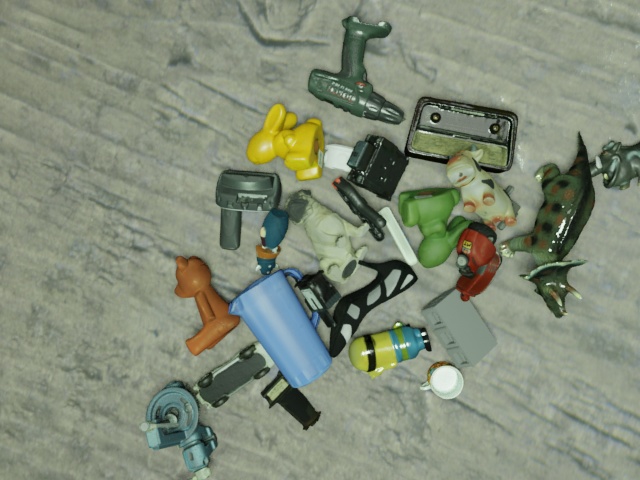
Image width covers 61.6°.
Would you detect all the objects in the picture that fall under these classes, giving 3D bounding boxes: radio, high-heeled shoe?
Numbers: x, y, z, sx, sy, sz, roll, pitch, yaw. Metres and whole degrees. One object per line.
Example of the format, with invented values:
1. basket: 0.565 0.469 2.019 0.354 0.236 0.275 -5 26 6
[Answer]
1. radio: 0.311 -0.230 1.183 0.230 0.073 0.131 11 90 2
2. high-heeled shoe: 0.117 0.155 1.182 0.145 0.086 0.248 21 86 -12

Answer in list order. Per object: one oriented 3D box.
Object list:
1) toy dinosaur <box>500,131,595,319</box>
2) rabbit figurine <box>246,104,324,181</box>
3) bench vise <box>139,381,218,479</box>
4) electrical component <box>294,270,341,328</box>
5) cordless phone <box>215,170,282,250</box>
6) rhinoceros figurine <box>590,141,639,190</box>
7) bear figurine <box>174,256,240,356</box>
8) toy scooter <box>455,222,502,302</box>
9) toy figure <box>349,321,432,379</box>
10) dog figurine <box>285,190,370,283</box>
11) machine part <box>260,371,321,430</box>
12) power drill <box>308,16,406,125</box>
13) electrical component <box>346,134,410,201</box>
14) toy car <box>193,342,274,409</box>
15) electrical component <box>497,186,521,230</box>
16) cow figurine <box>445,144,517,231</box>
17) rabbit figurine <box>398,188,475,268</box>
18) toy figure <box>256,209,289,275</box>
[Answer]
1. toy dinosaur: 0.500 -0.047 1.106 0.131 0.192 0.404 17 92 -13
2. rabbit figurine: -0.084 -0.214 1.187 0.173 0.122 0.162 -1 86 21
3. bench vise: -0.306 0.408 1.133 0.129 0.240 0.223 -16 73 6
4. electrical component: 0.006 0.127 1.151 0.048 0.075 0.119 -42 99 -33
5. cordless phone: -0.164 -0.063 1.212 0.147 0.089 0.184 5 101 2
6. rhinoceros figurine: 0.668 -0.168 1.166 0.190 0.073 0.112 -21 90 2
7. bear figurine: -0.271 0.136 1.185 0.132 0.120 0.196 -41 86 5
8. toy scooter: 0.325 0.054 1.130 0.075 0.183 0.135 27 75 40
9. toy figure: 0.151 0.232 1.178 0.180 0.082 0.089 -18 119 5
10. dog figurine: 0.000 -0.006 1.200 0.191 0.121 0.172 32 123 33
11. machine part: -0.063 0.367 1.212 0.139 0.039 0.084 40 83 4
12. power drill: 0.100 -0.378 1.200 0.232 0.086 0.207 15 98 6
13. electrical component: 0.121 -0.160 1.166 0.134 0.058 0.115 23 90 -39
14. toy car: -0.192 0.304 1.210 0.202 0.056 0.073 -35 94 3
15. electrical component: 0.415 -0.073 1.202 0.063 0.021 0.094 36 90 2
16. cow figurine: 0.332 -0.112 1.121 0.085 0.194 0.127 -28 44 35
17. rabbit figurine: 0.254 -0.026 1.181 0.159 0.121 0.170 -11 107 -5
18. toy figure: -0.109 0.007 1.198 0.064 0.058 0.154 13 117 -12
